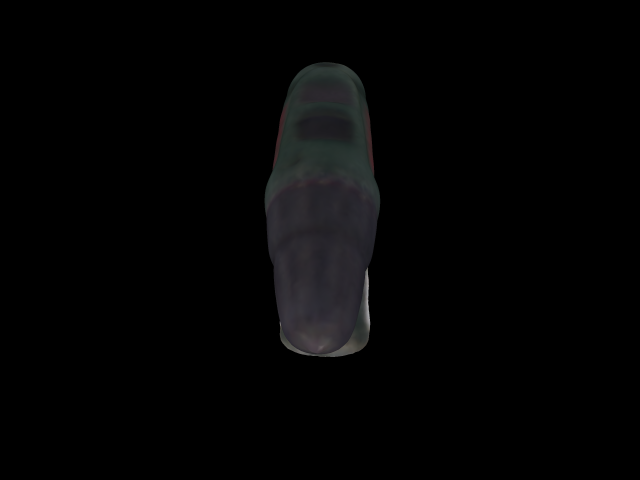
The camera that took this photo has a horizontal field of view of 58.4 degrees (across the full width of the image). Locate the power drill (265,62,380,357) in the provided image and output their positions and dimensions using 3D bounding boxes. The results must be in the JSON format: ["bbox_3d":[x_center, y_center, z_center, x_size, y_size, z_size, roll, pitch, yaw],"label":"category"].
[{"bbox_3d":[0.004,0.001,0.400,0.075,0.208,0.229,0,58,0],"label":"power drill"}]
